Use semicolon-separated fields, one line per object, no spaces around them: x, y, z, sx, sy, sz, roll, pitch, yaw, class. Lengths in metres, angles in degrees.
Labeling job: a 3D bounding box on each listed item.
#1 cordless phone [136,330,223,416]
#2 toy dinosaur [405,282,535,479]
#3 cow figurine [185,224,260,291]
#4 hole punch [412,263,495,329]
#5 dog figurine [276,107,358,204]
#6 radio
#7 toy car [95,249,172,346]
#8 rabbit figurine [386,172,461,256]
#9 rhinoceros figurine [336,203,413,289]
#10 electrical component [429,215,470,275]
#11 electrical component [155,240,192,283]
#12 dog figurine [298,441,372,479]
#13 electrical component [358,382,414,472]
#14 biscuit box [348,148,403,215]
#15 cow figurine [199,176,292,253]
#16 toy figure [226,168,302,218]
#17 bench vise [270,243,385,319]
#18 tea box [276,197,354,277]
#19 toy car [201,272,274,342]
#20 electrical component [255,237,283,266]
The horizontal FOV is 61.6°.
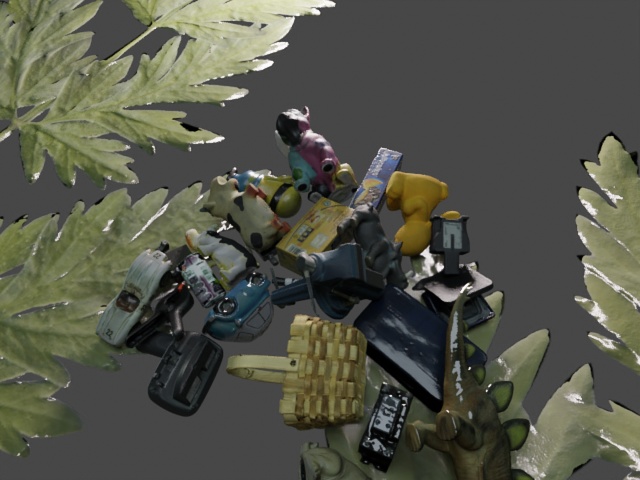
-0.287;0.232;0.997;0.184;0.088;0.146;10;56;22;cordless phone
0.236;0.300;0.841;0.198;0.105;0.471;2;78;-37;toy dinosaur
-0.208;0.021;1.132;0.098;0.068;0.167;-35;64;-27;cow figurine
0.268;0.114;1.046;0.142;0.092;0.116;-23;28;-10;hole punch
-0.018;-0.196;1.210;0.108;0.191;0.219;-36;53;20;dog figurine
0.176;0.197;0.991;0.230;0.073;0.131;37;65;26;radio
-0.365;0.112;1.060;0.074;0.056;0.201;26;81;19;toy car
0.210;-0.043;1.148;0.162;0.122;0.173;12;70;0;rabbit figurine
0.113;0.020;1.078;0.112;0.073;0.190;-25;87;-35;rhinoceros figurine
0.258;0.011;1.066;0.075;0.047;0.119;-1;82;-3;electrical component
-0.305;0.045;1.133;0.078;0.045;0.102;-23;58;-11;electrical component
0.069;0.395;0.856;0.191;0.121;0.172;-2;57;-16;dog figurine
0.108;0.304;0.882;0.058;0.134;0.115;17;56;13;electrical component
0.126;-0.117;1.215;0.059;0.062;0.203;20;59;14;biscuit box
-0.166;-0.057;1.138;0.127;0.085;0.195;-41;75;7;cow figurine
-0.127;-0.103;1.209;0.180;0.082;0.089;16;69;8;toy figure
-0.005;0.083;0.968;0.241;0.223;0.129;-20;75;35;bench vise
-0.002;-0.003;1.128;0.098;0.068;0.169;26;56;29;tea box
-0.144;0.143;1.035;0.103;0.109;0.162;46;55;4;toy car
-0.106;0.014;1.160;0.063;0.021;0.094;-31;59;-18;electrical component
